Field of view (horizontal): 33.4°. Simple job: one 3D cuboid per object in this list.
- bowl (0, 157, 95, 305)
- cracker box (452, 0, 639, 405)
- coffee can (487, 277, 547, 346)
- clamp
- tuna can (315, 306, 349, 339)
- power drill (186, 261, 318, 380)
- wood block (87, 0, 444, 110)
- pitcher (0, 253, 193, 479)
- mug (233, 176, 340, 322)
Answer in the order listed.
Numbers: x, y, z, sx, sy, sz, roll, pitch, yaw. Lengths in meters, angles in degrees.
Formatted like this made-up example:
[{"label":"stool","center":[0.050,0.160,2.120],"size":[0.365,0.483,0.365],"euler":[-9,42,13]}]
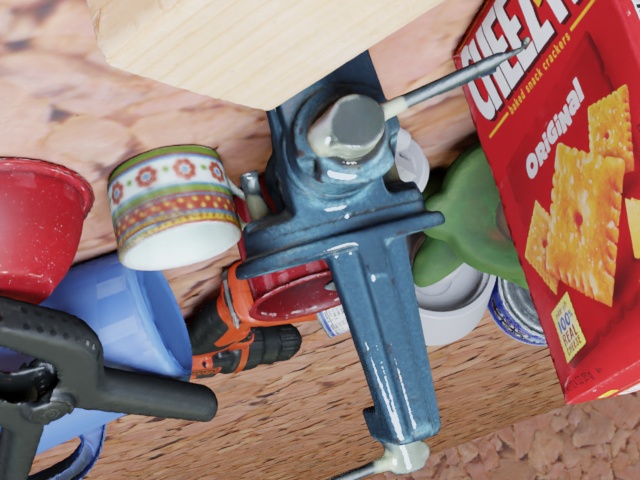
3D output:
[{"label":"bowl","center":[-0.208,0.012,0.628],"size":[0.162,0.055,0.162],"euler":[-15,162,-5]},{"label":"cracker box","center":[0.145,-0.044,0.520],"size":[0.072,0.214,0.164],"euler":[-10,161,-16]},{"label":"coffee can","center":[0.199,0.039,0.924],"size":[0.103,0.103,0.140],"euler":[-18,172,2]},{"label":"clamp","center":[-0.158,0.092,0.664],"size":[0.164,0.036,0.210],"euler":[-21,143,-5]},{"label":"tuna can","center":[0.009,0.032,0.836],"size":[0.034,0.086,0.086],"euler":[-21,162,6]},{"label":"power drill","center":[-0.060,0.075,0.949],"size":[0.184,0.057,0.188],"euler":[-4,158,-36]},{"label":"wood block","center":[0.020,-0.134,0.339],"size":[0.206,0.091,0.090],"euler":[-28,159,31]},{"label":"pitcher","center":[-0.216,0.106,0.769],"size":[0.243,0.145,0.149],"euler":[-21,159,4]},{"label":"mug","center":[-0.005,0.001,0.736],"size":[0.117,0.081,0.093],"euler":[-4,158,-35]}]
